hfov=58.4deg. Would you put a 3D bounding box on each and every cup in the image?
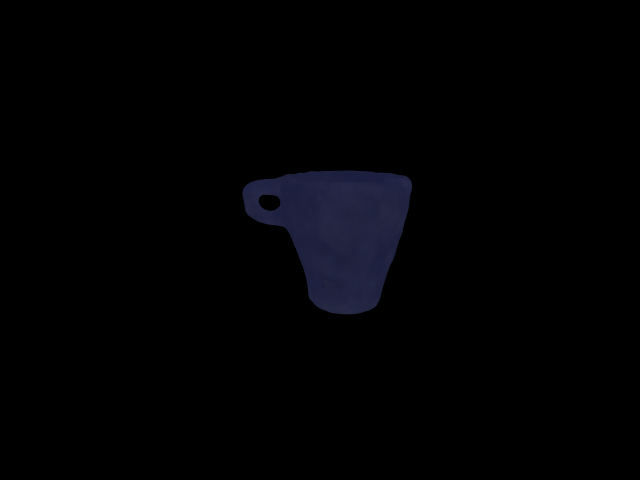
[{"bbox_3d":[0.004,0.001,0.400,0.117,0.095,0.092,1,11,7],"label":"cup"}]
